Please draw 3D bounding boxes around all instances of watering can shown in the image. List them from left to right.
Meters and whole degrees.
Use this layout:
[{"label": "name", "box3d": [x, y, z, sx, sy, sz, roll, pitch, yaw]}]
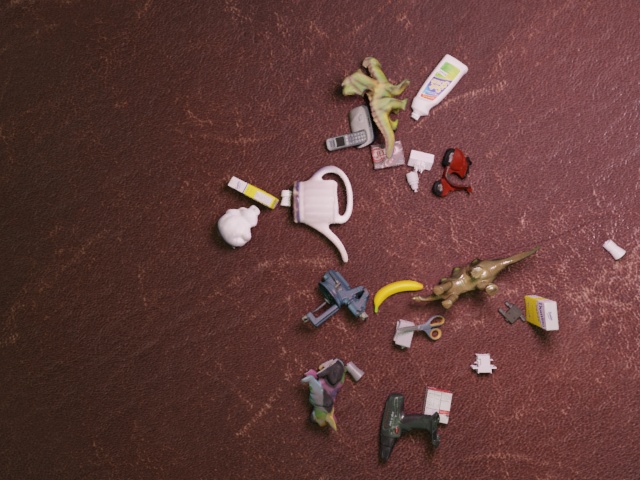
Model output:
[{"label": "watering can", "box3d": [0.006, -0.093, 1.844, 0.224, 0.104, 0.348, -1, 87, 5]}]

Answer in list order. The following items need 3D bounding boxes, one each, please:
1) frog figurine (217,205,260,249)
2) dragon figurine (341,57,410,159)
[{"label": "frog figurine", "box3d": [-0.286, -0.056, 1.859, 0.158, 0.122, 0.139, -34, 67, 14]}, {"label": "dragon figurine", "box3d": [0.181, -0.485, 1.792, 0.242, 0.120, 0.419, 20, 59, -10]}]
